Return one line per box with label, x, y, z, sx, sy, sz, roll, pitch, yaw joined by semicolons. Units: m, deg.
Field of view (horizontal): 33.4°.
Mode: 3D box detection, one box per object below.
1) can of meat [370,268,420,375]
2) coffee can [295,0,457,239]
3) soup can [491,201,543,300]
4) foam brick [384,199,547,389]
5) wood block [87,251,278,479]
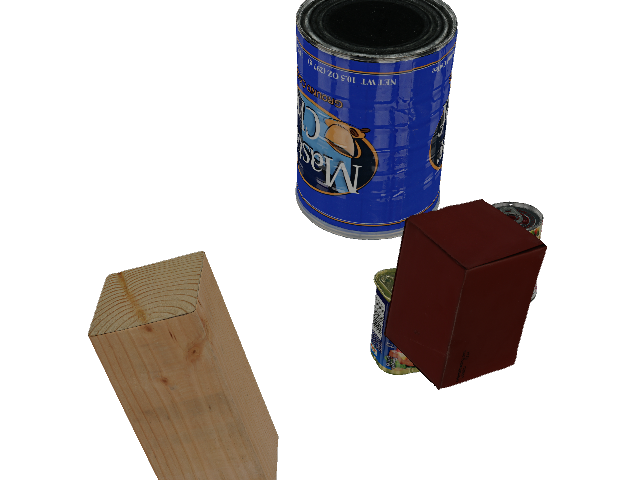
can of meat;0.098;0.072;0.989;0.102;0.084;0.057;-7;32;-18
coffee can;0.034;-0.086;0.715;0.103;0.140;0.103;0;39;-1
soup can;0.217;0.016;1.217;0.068;0.102;0.068;-2;30;1
foam brick;0.072;0.027;0.544;0.052;0.078;0.051;-13;39;-29
wood block;-0.108;0.126;0.895;0.090;0.206;0.091;-14;30;9
